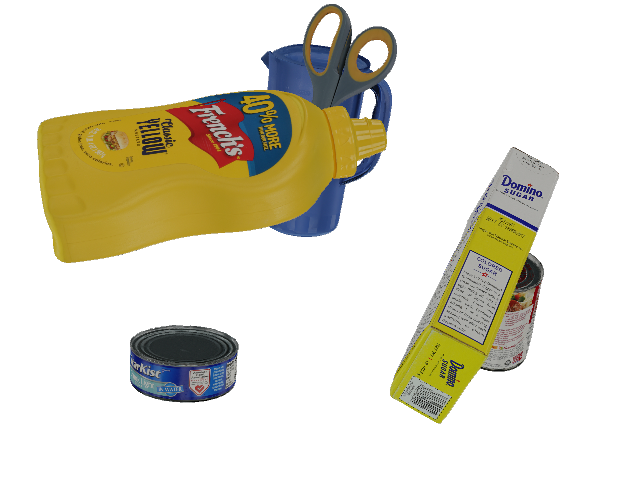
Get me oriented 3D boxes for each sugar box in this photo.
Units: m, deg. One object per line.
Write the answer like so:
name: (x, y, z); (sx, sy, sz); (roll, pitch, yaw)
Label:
sugar box: (0.106, 0.028, 0.720); (0.048, 0.176, 0.093); (29, -38, 5)

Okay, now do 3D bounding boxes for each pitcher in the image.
pitcher: (-0.005, -0.130, 1.414); (0.144, 0.243, 0.149); (-2, 24, -20)

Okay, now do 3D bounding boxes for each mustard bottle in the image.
mustard bottle: (-0.057, -0.044, 0.596); (0.191, 0.058, 0.096); (-10, 41, -9)

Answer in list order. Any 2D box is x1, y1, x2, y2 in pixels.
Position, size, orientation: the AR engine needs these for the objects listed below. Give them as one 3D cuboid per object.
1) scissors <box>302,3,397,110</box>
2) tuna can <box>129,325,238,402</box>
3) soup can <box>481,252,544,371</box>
scissors: (0.017, -0.116, 0.974); (0.096, 0.202, 0.016); (4, -4, 13)
tuna can: (-0.109, 0.097, 0.847); (0.086, 0.034, 0.086); (4, 15, -1)
soup can: (0.169, 0.065, 1.005); (0.068, 0.102, 0.068); (1, 37, -1)
